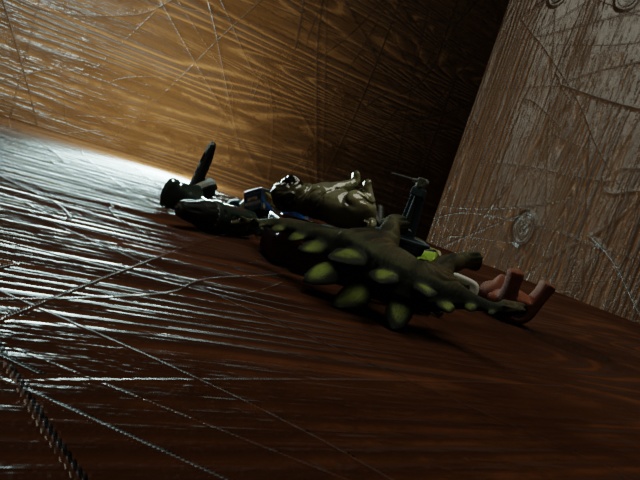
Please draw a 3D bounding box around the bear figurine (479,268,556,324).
[{"bbox_3d":[0.445,0.122,1.275,0.120,0.131,0.196,22,11,-5],"label":"bear figurine"}]

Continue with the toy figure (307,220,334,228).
[{"bbox_3d":[-0.005,-0.001,1.250,0.089,0.082,0.180,24,9,20],"label":"toy figure"}]

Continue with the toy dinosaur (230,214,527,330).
[{"bbox_3d":[0.080,0.032,0.839,0.472,0.105,0.198,20,27,28],"label":"toy dinosaur"}]

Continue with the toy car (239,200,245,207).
[{"bbox_3d":[-0.144,-0.064,1.451,0.056,0.073,0.201,18,4,37],"label":"toy car"}]

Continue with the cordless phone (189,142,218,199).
[{"bbox_3d":[-0.314,-0.178,1.465,0.088,0.184,0.147,21,4,-22],"label":"cordless phone"}]

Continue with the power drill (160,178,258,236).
[{"bbox_3d":[-0.258,-0.073,1.155,0.208,0.086,0.232,18,3,41],"label":"power drill"}]

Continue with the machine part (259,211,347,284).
[{"bbox_3d":[-0.008,0.016,1.056,0.201,0.087,0.202,16,4,-20],"label":"machine part"}]

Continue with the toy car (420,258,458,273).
[{"bbox_3d":[0.238,0.089,1.112,0.053,0.089,0.202,22,5,33],"label":"toy car"}]

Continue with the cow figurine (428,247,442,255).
[{"bbox_3d":[0.247,0.047,1.495,0.167,0.098,0.068,19,12,15],"label":"cow figurine"}]

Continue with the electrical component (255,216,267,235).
[{"bbox_3d":[-0.145,-0.034,1.330,0.078,0.045,0.102,-10,-2,10],"label":"electrical component"}]

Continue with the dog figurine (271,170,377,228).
[{"bbox_3d":[0.005,-0.066,1.093,0.191,0.121,0.172,-6,23,-17],"label":"dog figurine"}]

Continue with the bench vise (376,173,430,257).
[{"bbox_3d":[0.178,-0.013,1.129,0.129,0.240,0.223,21,8,19],"label":"bench vise"}]

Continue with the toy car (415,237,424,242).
[{"bbox_3d":[0.279,0.041,1.639,0.109,0.103,0.162,15,4,-19],"label":"toy car"}]

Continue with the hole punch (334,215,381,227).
[{"bbox_3d":[0.076,-0.021,1.226,0.092,0.115,0.142,-19,49,-19],"label":"hole punch"}]

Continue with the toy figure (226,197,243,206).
[{"bbox_3d":[-0.230,-0.088,1.486,0.058,0.064,0.154,-17,4,-3],"label":"toy figure"}]

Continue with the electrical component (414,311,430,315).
[{"bbox_3d":[0.140,0.094,0.949,0.119,0.047,0.075,12,8,-40],"label":"electrical component"}]

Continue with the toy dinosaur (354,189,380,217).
[{"bbox_3d":[0.102,-0.043,1.429,0.131,0.192,0.405,14,6,-15],"label":"toy dinosaur"}]

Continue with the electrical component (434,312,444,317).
[{"bbox_3d":[0.198,0.098,1.002,0.094,0.063,0.021,32,13,33],"label":"electrical component"}]

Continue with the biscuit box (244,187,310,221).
[{"bbox_3d":[-0.108,-0.081,1.393,0.063,0.059,0.202,-11,-15,35],"label":"biscuit box"}]
